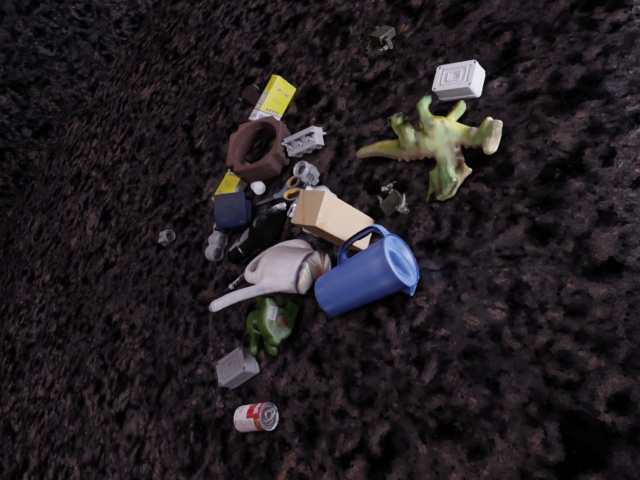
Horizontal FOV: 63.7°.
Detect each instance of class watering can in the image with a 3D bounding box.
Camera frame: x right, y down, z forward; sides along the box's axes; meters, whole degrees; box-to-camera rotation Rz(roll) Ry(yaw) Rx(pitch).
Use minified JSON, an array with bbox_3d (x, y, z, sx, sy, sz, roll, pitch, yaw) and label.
[{"bbox_3d":[-0.112,0.098,1.354,0.224,0.102,0.354,6,33,31],"label":"watering can"}]

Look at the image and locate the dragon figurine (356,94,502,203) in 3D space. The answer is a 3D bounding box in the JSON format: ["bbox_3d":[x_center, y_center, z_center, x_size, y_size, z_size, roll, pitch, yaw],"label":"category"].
[{"bbox_3d":[0.264,-0.208,1.272,0.405,0.122,0.247,-29,61,40],"label":"dragon figurine"}]

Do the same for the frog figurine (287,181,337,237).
[{"bbox_3d":[0.004,-0.073,1.445,0.160,0.122,0.138,36,88,9],"label":"frog figurine"}]
